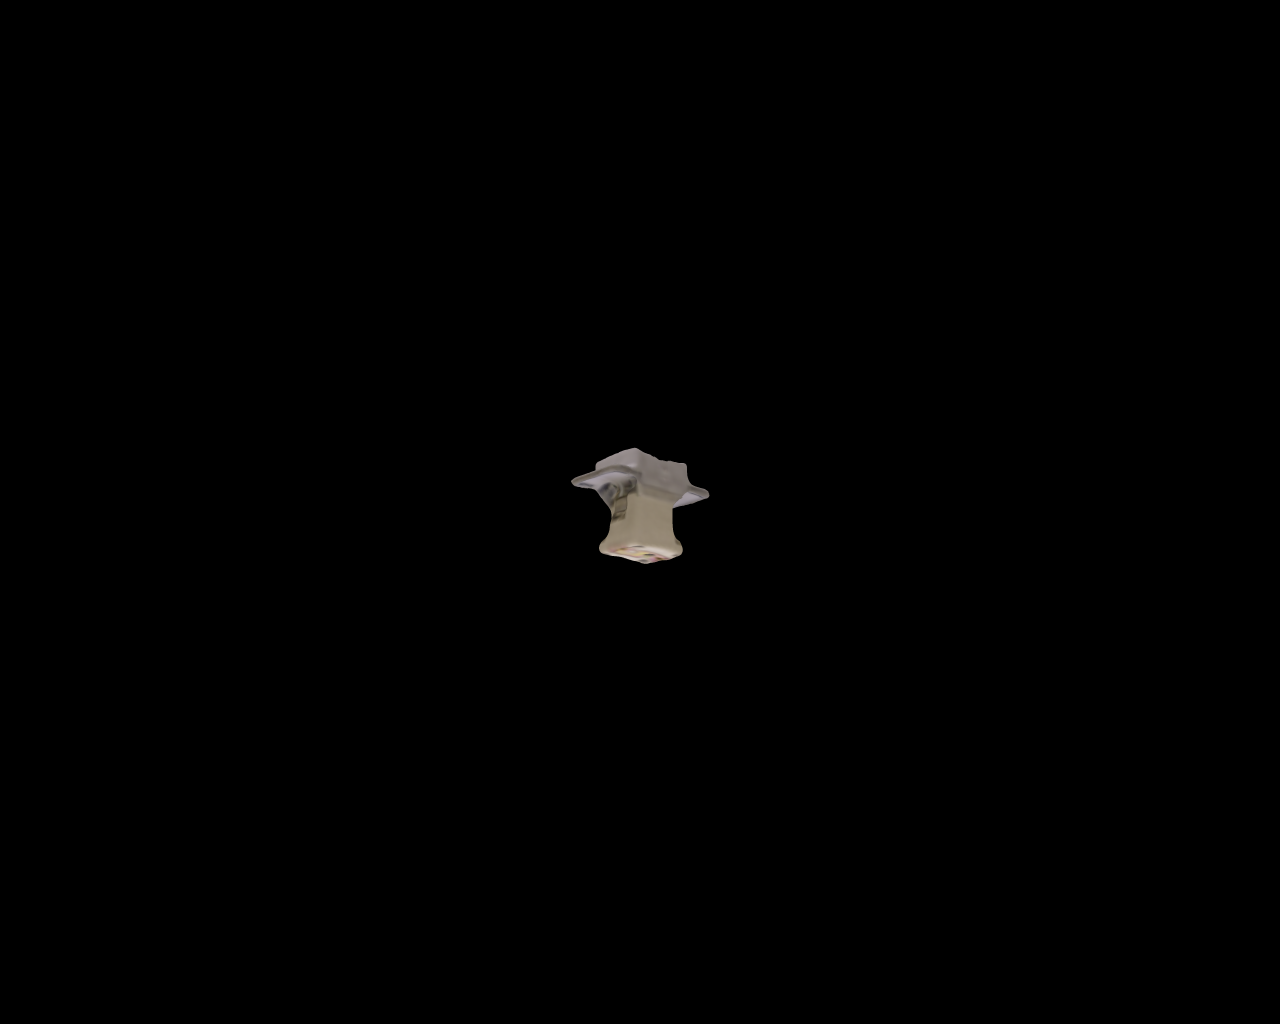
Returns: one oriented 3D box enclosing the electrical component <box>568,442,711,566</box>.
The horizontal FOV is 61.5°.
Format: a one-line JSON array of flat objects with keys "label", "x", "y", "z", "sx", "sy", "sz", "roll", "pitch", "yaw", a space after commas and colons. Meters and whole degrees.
[{"label": "electrical component", "x": 0.001, "y": -0.003, "z": 0.650, "sx": 0.081, "sy": 0.064, "sz": 0.042, "roll": 14, "pitch": -22, "yaw": -40}]
